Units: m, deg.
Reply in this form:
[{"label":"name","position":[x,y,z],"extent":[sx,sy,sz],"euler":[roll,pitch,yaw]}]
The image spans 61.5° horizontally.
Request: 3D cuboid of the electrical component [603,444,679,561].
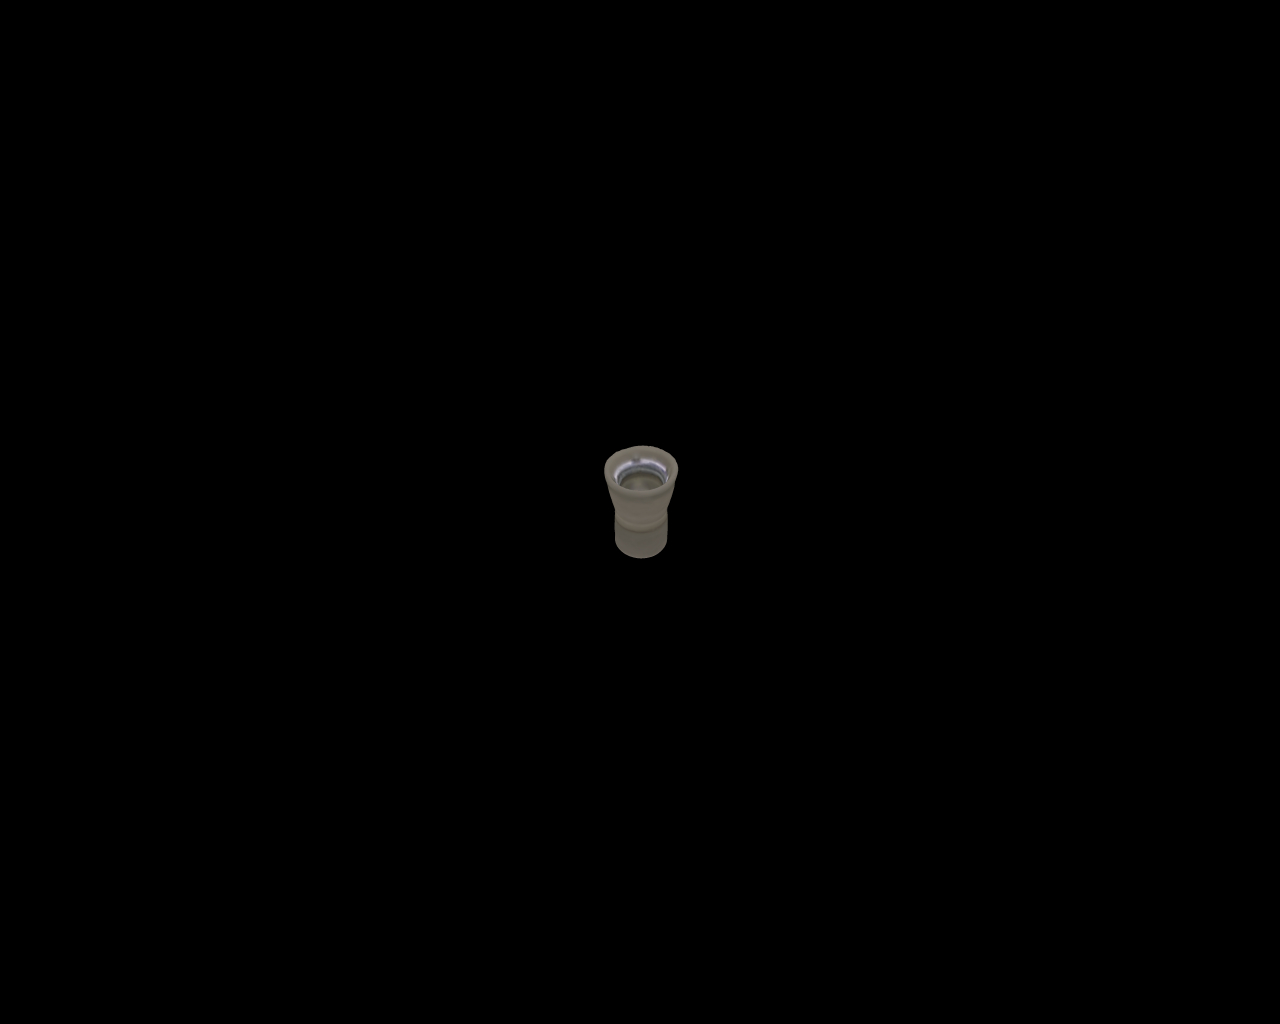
[{"label":"electrical component","position":[0.001,-0.003,0.650],"extent":[0.044,0.065,0.044],"euler":[0,43,0]}]
